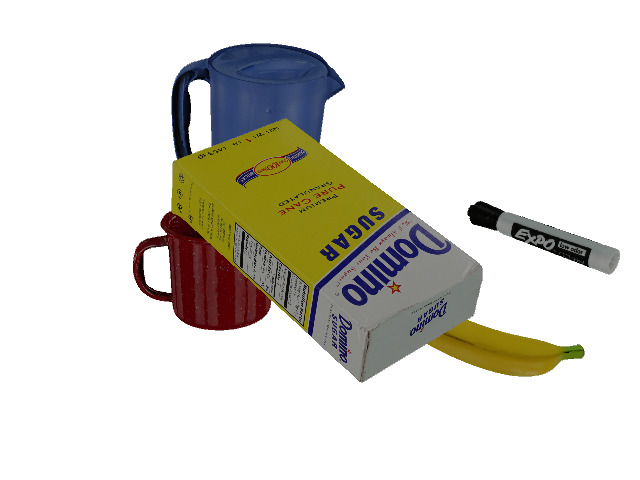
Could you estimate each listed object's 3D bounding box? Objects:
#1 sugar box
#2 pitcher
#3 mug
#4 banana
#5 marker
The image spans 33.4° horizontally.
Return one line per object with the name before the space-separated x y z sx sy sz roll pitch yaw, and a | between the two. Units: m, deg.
sugar box | 0.000 -0.002 0.623 0.093 0.048 0.176 -27 48 -34
pitcher | -0.074 -0.093 1.208 0.144 0.243 0.149 -21 38 -40
mug | -0.093 0.022 0.864 0.117 0.081 0.093 -5 23 -12
banana | 0.132 0.085 0.962 0.198 0.037 0.069 19 14 34
marker | 0.160 -0.004 0.783 0.121 0.020 0.020 23 14 36
